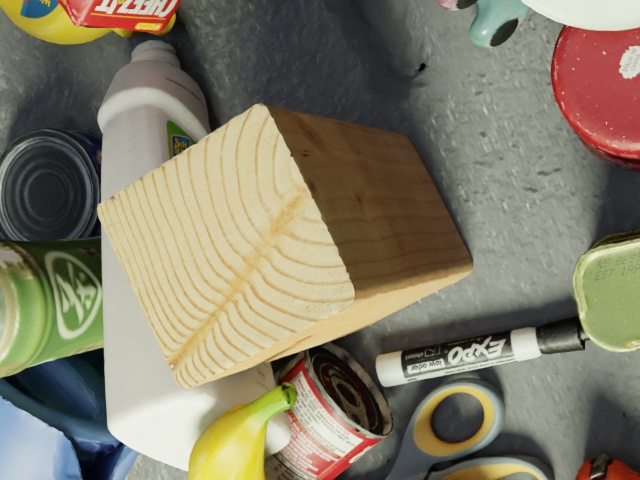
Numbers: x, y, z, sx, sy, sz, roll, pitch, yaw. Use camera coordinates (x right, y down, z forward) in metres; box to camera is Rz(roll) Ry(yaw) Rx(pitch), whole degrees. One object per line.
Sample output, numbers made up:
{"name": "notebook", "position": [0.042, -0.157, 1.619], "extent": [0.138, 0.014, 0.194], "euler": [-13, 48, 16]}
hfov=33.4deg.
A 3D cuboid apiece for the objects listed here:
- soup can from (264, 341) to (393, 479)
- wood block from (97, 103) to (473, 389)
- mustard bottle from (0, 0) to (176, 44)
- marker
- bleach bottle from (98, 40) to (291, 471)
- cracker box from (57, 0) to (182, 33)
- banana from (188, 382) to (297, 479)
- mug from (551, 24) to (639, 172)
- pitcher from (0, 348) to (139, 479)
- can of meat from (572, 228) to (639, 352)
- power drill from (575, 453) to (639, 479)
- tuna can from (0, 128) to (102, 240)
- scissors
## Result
{"name": "soup can", "position": [-0.018, 0.114, 0.608], "extent": [0.102, 0.068, 0.068], "euler": [-43, 77, 18]}
{"name": "wood block", "position": [-0.003, 0.001, 0.525], "extent": [0.091, 0.205, 0.090], "euler": [-29, 82, 19]}
{"name": "mustard bottle", "position": [-0.168, -0.177, 0.663], "extent": [0.192, 0.058, 0.096], "euler": [32, 99, 17]}
{"name": "marker", "position": [0.090, 0.062, 0.590], "extent": [0.121, 0.020, 0.020], "euler": [-14, 87, 22]}
{"name": "bleach bottle", "position": [-0.078, -0.005, 0.596], "extent": [0.068, 0.102, 0.251], "euler": [-23, 56, 19]}
{"name": "cracker box", "position": [-0.095, -0.240, 0.540], "extent": [0.164, 0.071, 0.214], "euler": [54, 124, 20]}
{"name": "banana", "position": [-0.023, 0.137, 0.543], "extent": [0.070, 0.197, 0.037], "euler": [-5, 52, 13]}
{"name": "mug", "position": [0.171, -0.082, 0.520], "extent": [0.117, 0.081, 0.093], "euler": [-6, 90, 21]}
{"name": "pitcher", "position": [-0.208, 0.163, 0.662], "extent": [0.145, 0.149, 0.243], "euler": [30, 106, 2]}
{"name": "can of meat", "position": [0.178, 0.019, 0.520], "extent": [0.102, 0.083, 0.057], "euler": [-14, 87, 21]}
{"name": "power drill", "position": [0.218, 0.183, 0.525], "extent": [0.188, 0.057, 0.184], "euler": [1, 88, 18]}
{"name": "tuna can", "position": [-0.167, -0.028, 0.680], "extent": [0.086, 0.033, 0.086], "euler": [1, 92, 21]}
{"name": "scissors", "position": [0.032, 0.134, 0.616], "extent": [0.202, 0.016, 0.096], "euler": [-10, 91, 21]}
